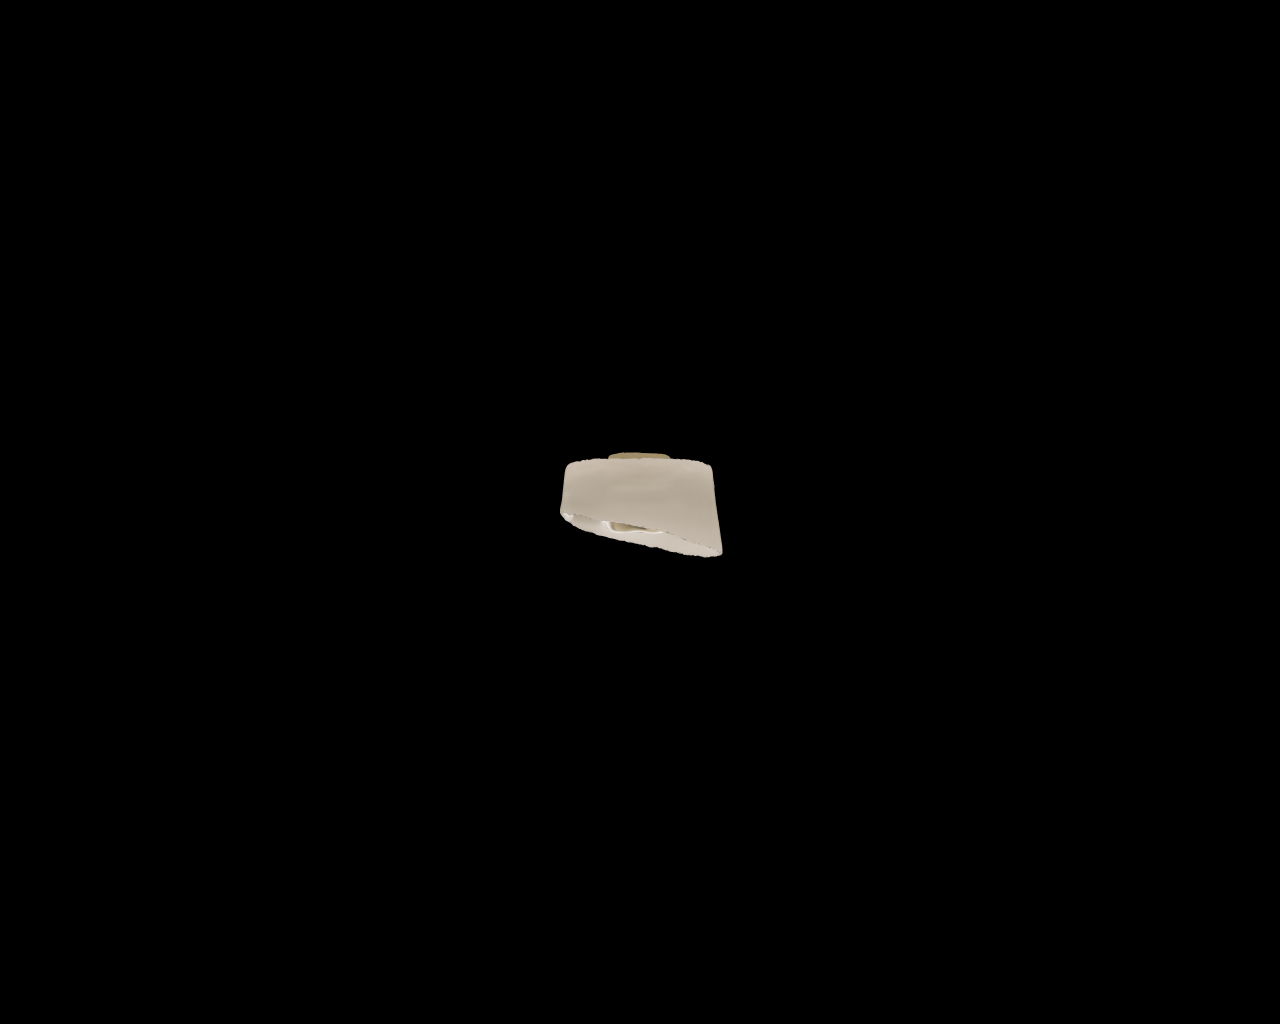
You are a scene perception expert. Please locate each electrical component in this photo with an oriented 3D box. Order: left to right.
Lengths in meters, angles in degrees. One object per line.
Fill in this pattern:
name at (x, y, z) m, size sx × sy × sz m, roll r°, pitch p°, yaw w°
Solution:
electrical component at (0.001, -0.003, 0.650) m, size 0.099 × 0.064 × 0.099 m, roll 0°, pitch -7°, yaw 0°
